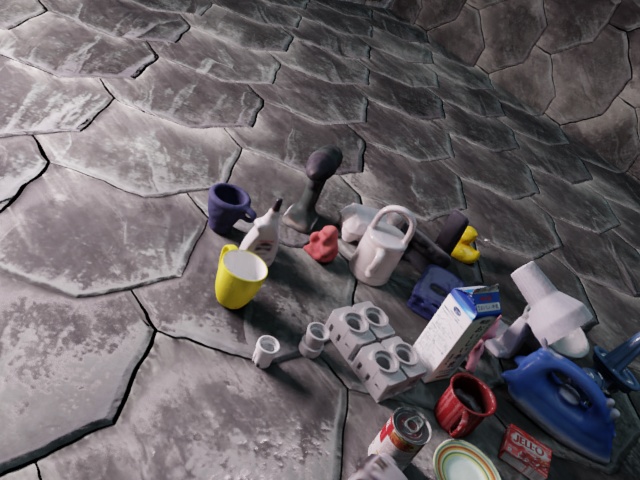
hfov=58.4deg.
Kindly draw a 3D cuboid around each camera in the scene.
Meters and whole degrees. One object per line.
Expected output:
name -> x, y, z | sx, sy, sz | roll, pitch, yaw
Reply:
camera -> 0.091, 0.390, 0.816 | 0.136, 0.101, 0.143 | 42, 37, 22

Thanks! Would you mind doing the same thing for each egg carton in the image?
egg carton -> 0.121, -0.032, 1.423 | 0.151, 0.069, 0.107 | 13, 36, -18

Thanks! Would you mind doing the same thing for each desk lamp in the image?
desk lamp -> 0.448, 0.164, 1.246 | 0.118, 0.213, 0.202 | -16, 52, -45

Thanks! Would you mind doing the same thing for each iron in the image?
iron -> 0.503, 0.316, 1.145 | 0.257, 0.141, 0.119 | 40, 37, 20

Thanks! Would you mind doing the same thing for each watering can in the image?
watering can -> 0.146, -0.002, 1.288 | 0.101, 0.194, 0.172 | 14, 36, -17

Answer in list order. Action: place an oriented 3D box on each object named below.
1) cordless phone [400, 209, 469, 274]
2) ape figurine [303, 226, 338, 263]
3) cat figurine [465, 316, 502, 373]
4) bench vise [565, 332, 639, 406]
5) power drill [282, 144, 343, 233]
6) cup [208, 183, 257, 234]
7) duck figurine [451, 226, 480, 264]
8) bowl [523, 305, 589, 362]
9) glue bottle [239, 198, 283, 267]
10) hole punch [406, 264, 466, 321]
cordless phone -> 0.279, -0.019, 1.405 | 0.147, 0.185, 0.094 | 40, 37, 20
ape figurine -> 0.012, 0.005, 1.283 | 0.076, 0.092, 0.078 | 18, 35, -11
cat figurine -> 0.339, 0.199, 1.214 | 0.067, 0.117, 0.128 | 32, 35, 10
bench vise -> 0.626, 0.274, 1.210 | 0.121, 0.219, 0.208 | 43, 38, 24
power drill -> -0.013, -0.125, 1.335 | 0.075, 0.208, 0.230 | 26, 34, 1
cup -> -0.192, -0.054, 1.226 | 0.117, 0.095, 0.092 | 34, 35, 12
duck figurine -> 0.390, 0.005, 1.533 | 0.104, 0.086, 0.078 | 41, 37, 21
bowl -> 0.534, 0.230, 1.338 | 0.168, 0.074, 0.167 | 17, 35, -12
glue bottle -> -0.110, -0.016, 1.160 | 0.078, 0.173, 0.037 | 0, 42, -33
hole punch -> 0.264, 0.125, 1.288 | 0.108, 0.091, 0.101 | 31, 34, 8
